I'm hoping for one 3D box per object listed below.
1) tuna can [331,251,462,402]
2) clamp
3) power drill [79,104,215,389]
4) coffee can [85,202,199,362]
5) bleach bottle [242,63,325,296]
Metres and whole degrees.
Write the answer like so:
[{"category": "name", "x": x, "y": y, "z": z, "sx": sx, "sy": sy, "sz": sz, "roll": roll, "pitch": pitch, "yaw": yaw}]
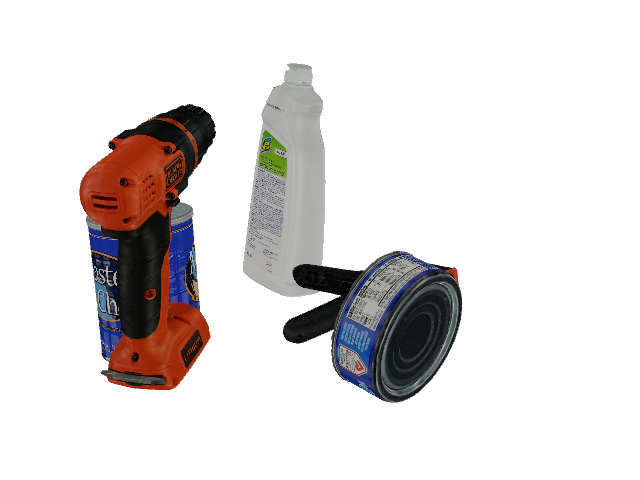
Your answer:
[{"category": "tuna can", "x": 0.047, "y": 0.052, "z": 0.632, "sx": 0.034, "sy": 0.086, "sz": 0.085, "roll": 26, "pitch": 15, "yaw": 35}, {"category": "clamp", "x": 0.044, "y": 0.056, "z": 1.012, "sx": 0.172, "sy": 0.039, "sz": 0.120, "roll": -6, "pitch": 34, "yaw": 17}, {"category": "power drill", "x": -0.120, "y": 0.002, "z": 0.801, "sx": 0.057, "sy": 0.188, "sz": 0.184, "roll": 5, "pitch": 23, "yaw": 15}, {"category": "coffee can", "x": -0.171, "y": 0.040, "z": 1.048, "sx": 0.103, "sy": 0.140, "sz": 0.103, "roll": -3, "pitch": 14, "yaw": 1}, {"category": "bleach bottle", "x": -0.032, "y": -0.071, "z": 1.202, "sx": 0.067, "sy": 0.251, "sz": 0.103, "roll": -9, "pitch": 23, "yaw": -40}]
